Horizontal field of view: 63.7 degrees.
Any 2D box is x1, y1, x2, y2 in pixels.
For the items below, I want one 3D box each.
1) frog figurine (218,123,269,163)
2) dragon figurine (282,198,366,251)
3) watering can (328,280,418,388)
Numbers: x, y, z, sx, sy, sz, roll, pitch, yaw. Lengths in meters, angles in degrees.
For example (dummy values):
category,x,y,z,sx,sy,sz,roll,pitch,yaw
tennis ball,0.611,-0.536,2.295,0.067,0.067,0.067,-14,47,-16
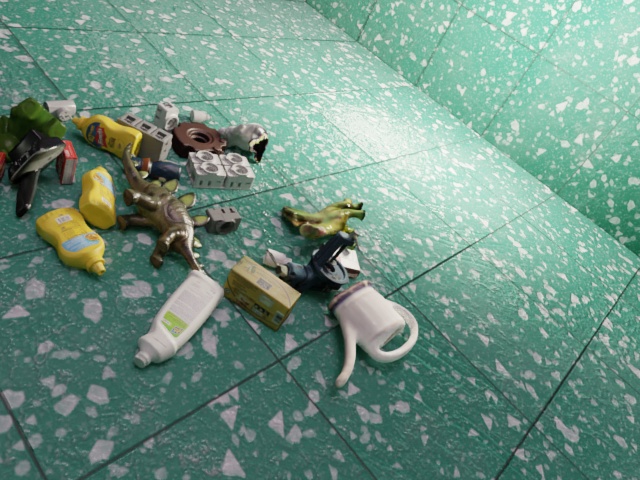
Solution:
category,x,y,z,sx,sy,sz,roll,pitch,yaw
frog figurine,-0.257,-0.350,1.737,0.161,0.122,0.136,33,2,20
dragon figurine,0.005,-0.080,1.588,0.242,0.120,0.416,12,18,-8
watering can,0.105,0.219,1.286,0.351,0.102,0.227,-17,54,-44
